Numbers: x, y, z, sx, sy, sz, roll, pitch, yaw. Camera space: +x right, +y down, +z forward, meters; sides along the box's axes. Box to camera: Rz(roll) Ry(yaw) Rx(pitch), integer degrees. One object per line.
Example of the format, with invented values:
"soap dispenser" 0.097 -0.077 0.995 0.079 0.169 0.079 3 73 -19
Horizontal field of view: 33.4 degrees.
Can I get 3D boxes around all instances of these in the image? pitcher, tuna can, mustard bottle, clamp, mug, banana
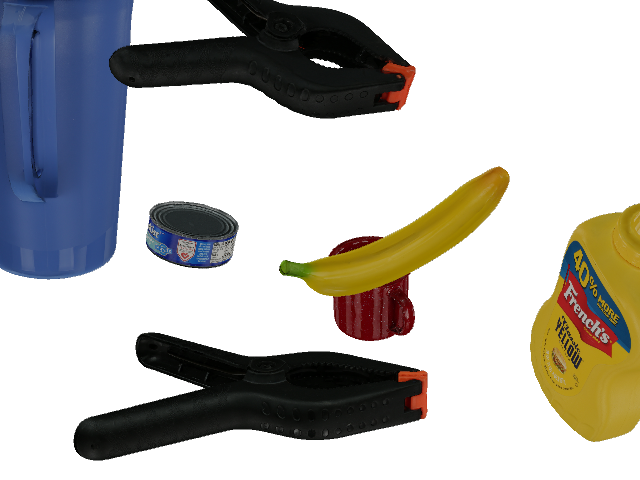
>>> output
"pitcher" -0.219 -0.091 0.850 0.145 0.243 0.148 25 31 37
"tuna can" -0.123 -0.006 1.021 0.086 0.034 0.086 11 22 -5
"mustard bottle" 0.182 0.040 0.655 0.058 0.096 0.192 -11 -36 -13
"clamp" -0.034 -0.108 0.621 0.171 0.120 0.039 23 -32 10
"mug" 0.062 0.060 1.152 0.093 0.081 0.117 -25 42 -29
"clamp" -0.039 0.092 0.680 0.210 0.036 0.164 -2 16 -3
"banana" 0.068 0.002 0.869 0.198 0.037 0.069 -26 -24 9
